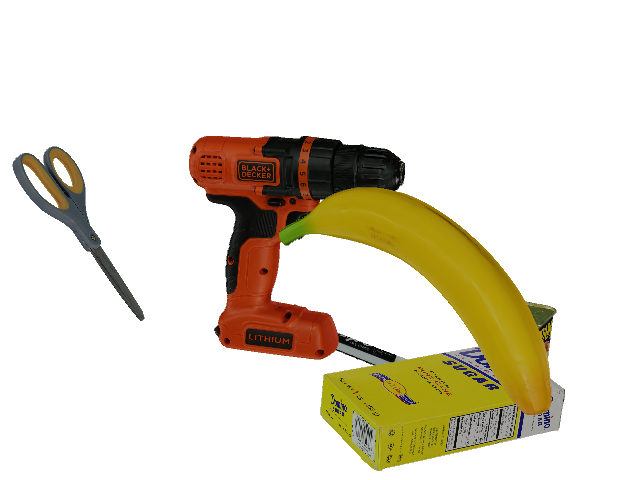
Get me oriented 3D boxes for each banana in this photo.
[{"bbox_3d":[0.067,0.021,0.635,0.198,0.070,0.037,35,18,25],"label":"banana"}]

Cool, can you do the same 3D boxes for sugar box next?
[{"bbox_3d":[0.099,0.130,0.862,0.176,0.048,0.093,-9,25,-26],"label":"sugar box"}]

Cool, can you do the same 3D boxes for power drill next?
[{"bbox_3d":[-0.021,0.003,0.907,0.185,0.188,0.057,5,15,17],"label":"power drill"}]

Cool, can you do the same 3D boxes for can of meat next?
[{"bbox_3d":[0.223,0.120,1.188,0.058,0.084,0.102,9,13,24],"label":"can of meat"}]

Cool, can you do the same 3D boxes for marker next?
[{"bbox_3d":[0.032,0.108,1.079,0.121,0.020,0.020,21,2,5],"label":"marker"}]

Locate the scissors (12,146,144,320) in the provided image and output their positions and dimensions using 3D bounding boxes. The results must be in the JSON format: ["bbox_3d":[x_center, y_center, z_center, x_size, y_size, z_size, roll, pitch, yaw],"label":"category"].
[{"bbox_3d":[-0.233,-0.016,1.081,0.016,0.201,0.096,-28,25,24],"label":"scissors"}]
